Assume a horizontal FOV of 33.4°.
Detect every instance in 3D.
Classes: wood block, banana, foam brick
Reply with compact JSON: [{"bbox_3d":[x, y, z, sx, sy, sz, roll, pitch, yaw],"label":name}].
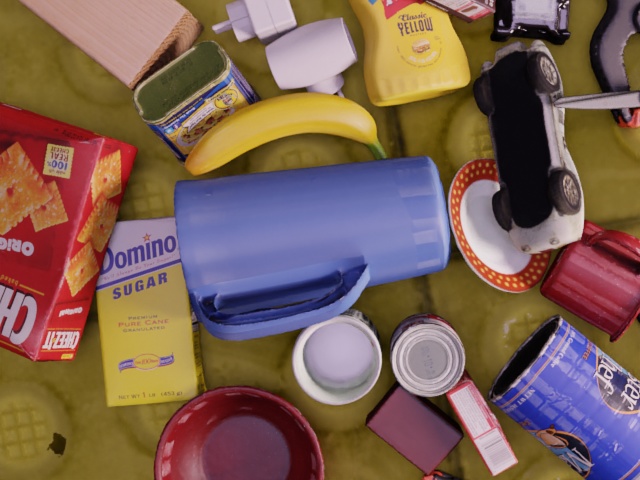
[{"bbox_3d":[-0.223,-0.236,1.007,0.206,0.090,0.091,38,93,3],"label":"wood block"},{"bbox_3d":[-0.029,-0.101,0.989,0.197,0.037,0.069,-5,93,-16],"label":"banana"},{"bbox_3d":[0.089,0.176,1.010,0.078,0.053,0.051,39,93,4],"label":"foam brick"}]

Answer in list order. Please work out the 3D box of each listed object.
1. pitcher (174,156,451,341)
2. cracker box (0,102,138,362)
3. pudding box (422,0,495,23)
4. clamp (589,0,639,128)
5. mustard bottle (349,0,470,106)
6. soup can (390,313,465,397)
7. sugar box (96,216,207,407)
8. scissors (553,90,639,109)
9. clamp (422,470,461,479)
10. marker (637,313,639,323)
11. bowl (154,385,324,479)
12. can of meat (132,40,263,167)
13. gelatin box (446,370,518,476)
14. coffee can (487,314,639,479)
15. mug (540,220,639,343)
[{"bbox_3d":[-0.006,0.001,0.973,0.243,0.145,0.149,-9,90,2],"label":"pitcher"},{"bbox_3d":[-0.283,-0.012,1.005,0.164,0.072,0.214,19,92,22],"label":"cracker box"},{"bbox_3d":[0.119,-0.266,0.970,0.089,0.039,0.113,15,74,-34],"label":"pudding box"},{"bbox_3d":[0.293,-0.212,0.990,0.164,0.036,0.210,14,94,-5],"label":"clamp"},{"bbox_3d":[0.075,-0.227,0.998,0.096,0.058,0.191,-12,89,-12],"label":"mustard bottle"},{"bbox_3d":[0.098,0.105,0.983,0.068,0.102,0.068,0,90,4],"label":"soup can"},{"bbox_3d":[-0.166,0.068,1.031,0.093,0.048,0.176,-6,92,5],"label":"sugar box"},{"bbox_3d":[0.308,-0.147,0.968,0.201,0.016,0.096,11,93,-18],"label":"scissors"},{"bbox_3d":[0.159,0.290,1.013,0.120,0.039,0.171,-26,89,4],"label":"clamp"},{"bbox_3d":[0.328,0.109,1.006,0.020,0.020,0.121,-28,89,4],"label":"marker"},{"bbox_3d":[-0.075,0.216,1.022,0.162,0.055,0.162,0,91,4],"label":"bowl"},{"bbox_3d":[-0.113,-0.127,0.994,0.102,0.084,0.057,-35,59,3],"label":"can of meat"},{"bbox_3d":[0.148,0.168,0.995,0.030,0.073,0.089,-30,88,4],"label":"gelatin box"},{"bbox_3d":[0.239,0.151,0.972,0.140,0.103,0.103,40,94,3],"label":"coffee can"},{"bbox_3d":[0.257,0.028,0.966,0.081,0.117,0.093,30,63,8],"label":"mug"}]
